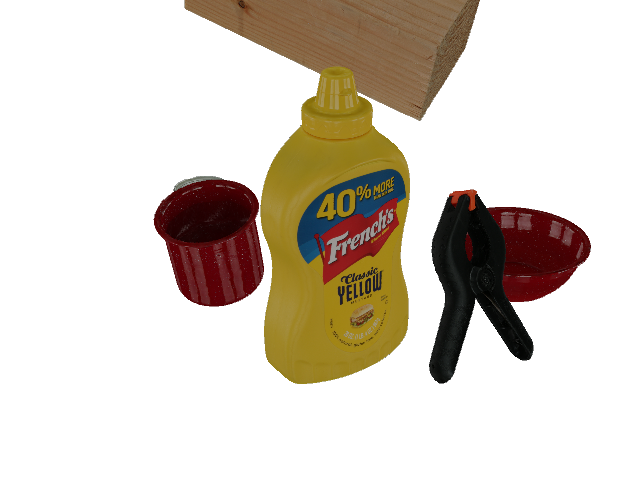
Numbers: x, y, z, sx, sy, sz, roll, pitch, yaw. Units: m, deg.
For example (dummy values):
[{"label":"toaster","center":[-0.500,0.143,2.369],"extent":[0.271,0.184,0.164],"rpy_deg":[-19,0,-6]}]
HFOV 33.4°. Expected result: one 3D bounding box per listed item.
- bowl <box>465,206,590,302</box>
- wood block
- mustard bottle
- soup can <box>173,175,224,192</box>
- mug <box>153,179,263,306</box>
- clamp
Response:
[{"label":"bowl","center":[0.212,0.021,1.173],"extent":[0.162,0.055,0.162],"rpy_deg":[-1,28,0]},{"label":"wood block","center":[0.008,-0.187,0.800],"extent":[0.206,0.090,0.091],"rpy_deg":[27,-29,10]},{"label":"mustard bottle","center":[0.010,-0.011,0.642],"extent":[0.096,0.192,0.058],"rpy_deg":[-18,33,-28]},{"label":"soup can","center":[-0.141,-0.020,1.296],"extent":[0.068,0.102,0.068],"rpy_deg":[-2,27,1]},{"label":"mug","center":[-0.105,0.000,0.965],"extent":[0.117,0.081,0.093],"rpy_deg":[27,51,34]},{"label":"clamp","center":[0.131,0.044,0.956],"extent":[0.120,0.171,0.039],"rpy_deg":[-20,7,-41]}]
